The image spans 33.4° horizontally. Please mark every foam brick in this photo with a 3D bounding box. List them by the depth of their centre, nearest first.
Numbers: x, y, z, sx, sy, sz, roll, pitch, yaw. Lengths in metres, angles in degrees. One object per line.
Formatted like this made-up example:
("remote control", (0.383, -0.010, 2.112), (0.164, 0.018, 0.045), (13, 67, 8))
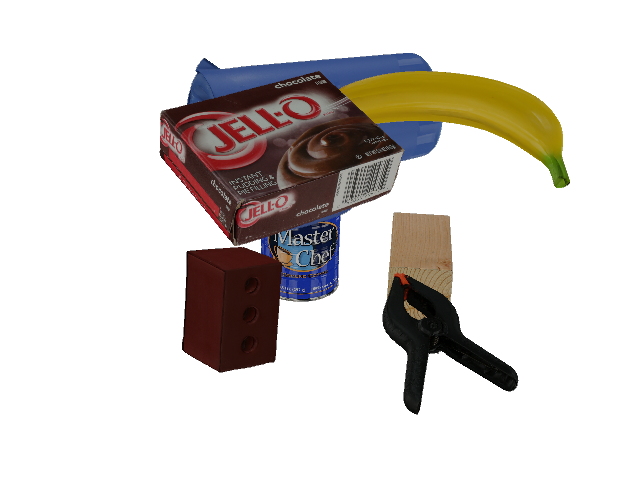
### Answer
("foam brick", (-0.065, 0.048, 0.778), (0.052, 0.078, 0.051), (-7, 17, -38))

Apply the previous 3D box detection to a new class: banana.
("banana", (0.096, -0.096, 0.793), (0.198, 0.069, 0.037), (16, -37, 17))

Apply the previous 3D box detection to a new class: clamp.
("clamp", (0.122, 0.100, 1.076), (0.120, 0.171, 0.039), (1, -45, -18))

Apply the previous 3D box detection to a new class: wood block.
("wood block", (0.148, 0.039, 1.593), (0.091, 0.090, 0.206), (4, 24, 4))

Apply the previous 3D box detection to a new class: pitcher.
("pitcher", (-0.003, -0.109, 1.065), (0.242, 0.149, 0.145), (-11, 26, -19))

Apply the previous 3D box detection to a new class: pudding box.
("pudding box", (-0.024, -0.050, 0.615), (0.113, 0.039, 0.090), (-18, 49, -30))

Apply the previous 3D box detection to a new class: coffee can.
("coffee can", (-0.025, -0.008, 1.355), (0.103, 0.140, 0.103), (1, 27, -1))
